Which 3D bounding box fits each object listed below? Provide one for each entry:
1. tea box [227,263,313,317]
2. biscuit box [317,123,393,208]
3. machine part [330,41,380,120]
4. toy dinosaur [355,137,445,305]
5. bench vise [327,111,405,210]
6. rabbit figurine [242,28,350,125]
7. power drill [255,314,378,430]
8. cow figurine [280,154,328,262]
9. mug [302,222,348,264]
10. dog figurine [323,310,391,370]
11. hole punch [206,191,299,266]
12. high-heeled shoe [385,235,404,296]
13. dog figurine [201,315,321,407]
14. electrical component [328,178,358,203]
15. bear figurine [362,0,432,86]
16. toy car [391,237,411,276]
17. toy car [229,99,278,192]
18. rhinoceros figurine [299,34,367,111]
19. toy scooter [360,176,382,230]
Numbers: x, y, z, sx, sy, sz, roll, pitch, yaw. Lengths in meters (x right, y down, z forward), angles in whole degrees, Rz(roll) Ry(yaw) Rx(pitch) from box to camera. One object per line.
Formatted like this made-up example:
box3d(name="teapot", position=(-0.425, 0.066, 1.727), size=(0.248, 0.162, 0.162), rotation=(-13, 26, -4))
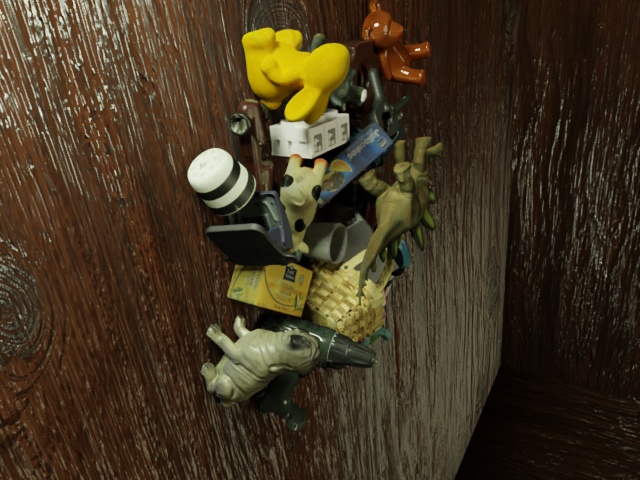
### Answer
box3d(name="tea box", position=(-0.089, 0.083, 1.008), size=(0.169, 0.068, 0.098), rotation=(25, 77, -59))
box3d(name="biscuit box", position=(0.052, -0.149, 1.080), size=(0.202, 0.059, 0.063), rotation=(-42, -174, -3))
box3d(name="machine part", position=(0.079, -0.352, 1.185), size=(0.179, 0.056, 0.179), rotation=(-24, 118, -57))
box3d(name="toy dinosaur", position=(0.166, -0.068, 1.107), size=(0.471, 0.105, 0.198), rotation=(-47, 124, -39))
box3d(name="bench vise", position=(0.120, -0.189, 1.217), size=(0.240, 0.129, 0.223), rotation=(-49, 120, -15))
box3d(name="rabbit figurine", position=(-0.033, -0.276, 0.894), size=(0.122, 0.173, 0.162), rotation=(-12, 104, -63))
box3d(name="power drill", position=(-0.027, 0.257, 1.033), size=(0.207, 0.232, 0.086), rotation=(-69, 168, 18))
box3d(name="cow figurine", position=(-0.044, -0.048, 0.987), size=(0.194, 0.085, 0.127), rotation=(108, -2, -51))
box3d(name="mug", position=(-0.002, -0.003, 1.095), size=(0.109, 0.107, 0.080), rotation=(-28, 124, -59))
box3d(name="dog figurine", position=(0.043, 0.211, 1.256), size=(0.219, 0.192, 0.108), rotation=(-23, 128, -17))
box3d(name="hole punch", position=(-0.109, -0.017, 0.889), size=(0.115, 0.142, 0.092), rotation=(59, 35, -46))
box3d(name="high-heeled shoe", position=(0.183, 0.053, 1.473), size=(0.249, 0.086, 0.145), rotation=(-65, 156, -24))
box3d(name="dog figurine", position=(-0.094, 0.225, 0.919), size=(0.121, 0.191, 0.172), rotation=(-28, 124, -55))
box3d(name="electrical component", position=(0.035, -0.122, 1.131), size=(0.045, 0.102, 0.078), rotation=(-108, -168, -62))
box3d(name="bear figurine", position=(0.178, -0.460, 1.257), size=(0.195, 0.132, 0.120), rotation=(51, 50, -60))
box3d(name="toy car", position=(0.141, 0.037, 1.350), size=(0.103, 0.162, 0.109), rotation=(-102, 172, -64))
box3d(name="toy car", position=(-0.106, -0.137, 0.916), size=(0.089, 0.053, 0.201), rotation=(-57, 145, -61))
box3d(name="rhinoceros figurine", position=(0.024, -0.314, 1.035), size=(0.190, 0.073, 0.112), rotation=(14, 67, -50))
box3d(name="toy scooter", position=(0.141, -0.069, 1.359), size=(0.183, 0.075, 0.135), rotation=(42, 62, -53))
